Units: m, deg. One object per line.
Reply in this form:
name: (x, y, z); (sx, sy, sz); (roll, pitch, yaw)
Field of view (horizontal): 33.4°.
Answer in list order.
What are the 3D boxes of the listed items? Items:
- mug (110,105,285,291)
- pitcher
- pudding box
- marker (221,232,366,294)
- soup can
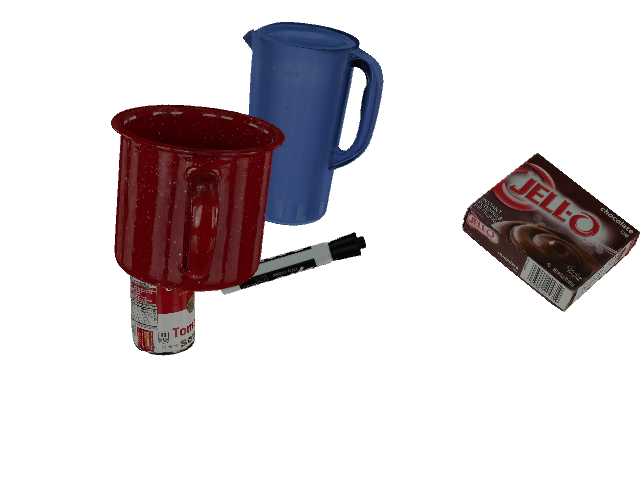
mug: (-0.067, -0.019, 0.575); (0.093, 0.081, 0.117); (2, 21, -15)
pitcher: (-0.022, -0.144, 1.344); (0.144, 0.243, 0.149); (-3, 26, -23)
pudding box: (0.187, -0.008, 0.873); (0.090, 0.113, 0.039); (-37, -22, -26)
marker: (-0.023, 0.018, 0.849); (0.121, 0.020, 0.020); (-16, -2, 6)
soup can: (-0.166, 0.061, 1.125); (0.068, 0.102, 0.068); (2, 23, -1)
